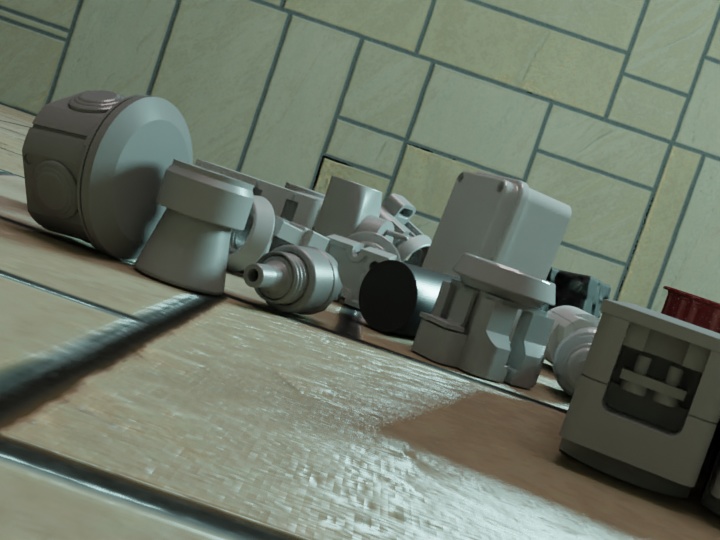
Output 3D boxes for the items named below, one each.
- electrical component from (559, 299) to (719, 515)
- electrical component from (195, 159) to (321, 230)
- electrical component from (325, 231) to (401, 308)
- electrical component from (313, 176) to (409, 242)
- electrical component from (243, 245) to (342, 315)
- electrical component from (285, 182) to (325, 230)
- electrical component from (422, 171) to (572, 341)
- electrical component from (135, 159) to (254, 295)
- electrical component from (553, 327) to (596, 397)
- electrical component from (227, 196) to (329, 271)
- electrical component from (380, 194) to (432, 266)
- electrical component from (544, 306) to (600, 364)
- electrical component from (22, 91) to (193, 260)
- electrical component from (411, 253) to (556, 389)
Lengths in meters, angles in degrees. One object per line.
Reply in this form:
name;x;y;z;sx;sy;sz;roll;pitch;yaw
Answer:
electrical component;0.151;0.059;0.452;0.105;0.060;0.186;20;4;17
electrical component;-0.079;-0.037;0.757;0.089;0.055;0.050;19;3;-4
electrical component;0.000;0.000;0.702;0.066;0.048;0.055;19;11;12
electrical component;0.001;-0.028;0.861;0.079;0.077;0.043;20;4;24
electrical component;-0.036;0.004;0.531;0.035;0.035;0.061;21;6;27
electrical component;-0.051;-0.045;0.995;0.054;0.059;0.095;18;4;-12
electrical component;0.091;-0.009;0.768;0.057;0.113;0.078;21;3;-25
electrical component;-0.079;-0.021;0.516;0.045;0.055;0.045;19;4;-1
electrical component;0.126;0.052;0.591;0.040;0.040;0.078;20;4;13
electrical component;-0.058;-0.017;0.658;0.055;0.048;0.066;26;-2;-43
electrical component;0.030;-0.019;0.955;0.057;0.078;0.058;45;16;28
electrical component;0.145;0.049;0.714;0.043;0.043;0.081;19;4;-3
electrical component;-0.123;-0.049;0.530;0.051;0.080;0.080;15;2;24
electrical component;0.071;0.026;0.575;0.078;0.057;0.058;16;4;-37
